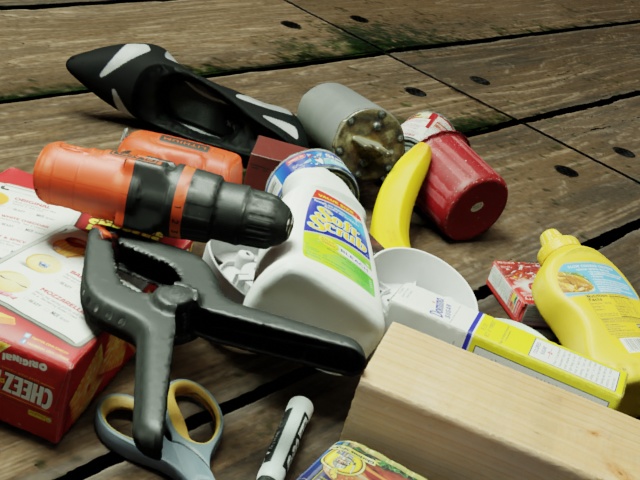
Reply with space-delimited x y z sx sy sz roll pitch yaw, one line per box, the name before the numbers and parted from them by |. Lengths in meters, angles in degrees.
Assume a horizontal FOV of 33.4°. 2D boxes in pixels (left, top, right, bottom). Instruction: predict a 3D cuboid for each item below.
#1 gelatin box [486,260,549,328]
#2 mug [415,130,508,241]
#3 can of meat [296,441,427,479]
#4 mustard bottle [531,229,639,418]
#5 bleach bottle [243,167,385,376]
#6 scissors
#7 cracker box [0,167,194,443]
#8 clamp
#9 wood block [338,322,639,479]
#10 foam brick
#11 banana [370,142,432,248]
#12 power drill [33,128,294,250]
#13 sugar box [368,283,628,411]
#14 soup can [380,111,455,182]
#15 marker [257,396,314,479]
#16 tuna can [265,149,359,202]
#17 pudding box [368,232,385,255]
gelatin box | 0.212 0.051 1.004 0.089 0.030 0.073 4 30 -20
mug | 0.145 -0.048 1.109 0.117 0.093 0.082 41 7 -48
can of meat | 0.026 0.175 0.645 0.102 0.057 0.083 26 27 20
mustard bottle | 0.236 0.062 0.923 0.096 0.058 0.192 2 44 -24
bleach bottle | -0.006 0.001 0.849 0.102 0.068 0.251 32 23 -17
scissors | -0.093 0.152 0.668 0.096 0.016 0.202 7 28 -15
cracker box | -0.206 0.037 0.765 0.164 0.072 0.213 21 26 7
clamp | -0.082 0.049 0.691 0.164 0.036 0.210 -11 37 -32
wood block | 0.121 0.145 0.713 0.206 0.091 0.090 21 27 11
foam brick | -0.034 -0.064 1.066 0.078 0.053 0.051 16 27 0
banana | 0.080 -0.018 1.015 0.070 0.037 0.197 -18 39 17
power drill | -0.106 -0.041 0.812 0.184 0.057 0.187 14 8 0
sugar box | 0.124 0.107 0.784 0.176 0.093 0.048 24 27 15
soup can | 0.108 -0.098 1.189 0.068 0.068 0.102 22 28 12
marker | -0.027 0.144 0.714 0.020 0.020 0.121 19 27 5
tuna can | -0.007 -0.040 1.000 0.086 0.086 0.034 1 32 -26
pudding box | -0.001 0.014 0.950 0.113 0.039 0.090 -2 32 -31
